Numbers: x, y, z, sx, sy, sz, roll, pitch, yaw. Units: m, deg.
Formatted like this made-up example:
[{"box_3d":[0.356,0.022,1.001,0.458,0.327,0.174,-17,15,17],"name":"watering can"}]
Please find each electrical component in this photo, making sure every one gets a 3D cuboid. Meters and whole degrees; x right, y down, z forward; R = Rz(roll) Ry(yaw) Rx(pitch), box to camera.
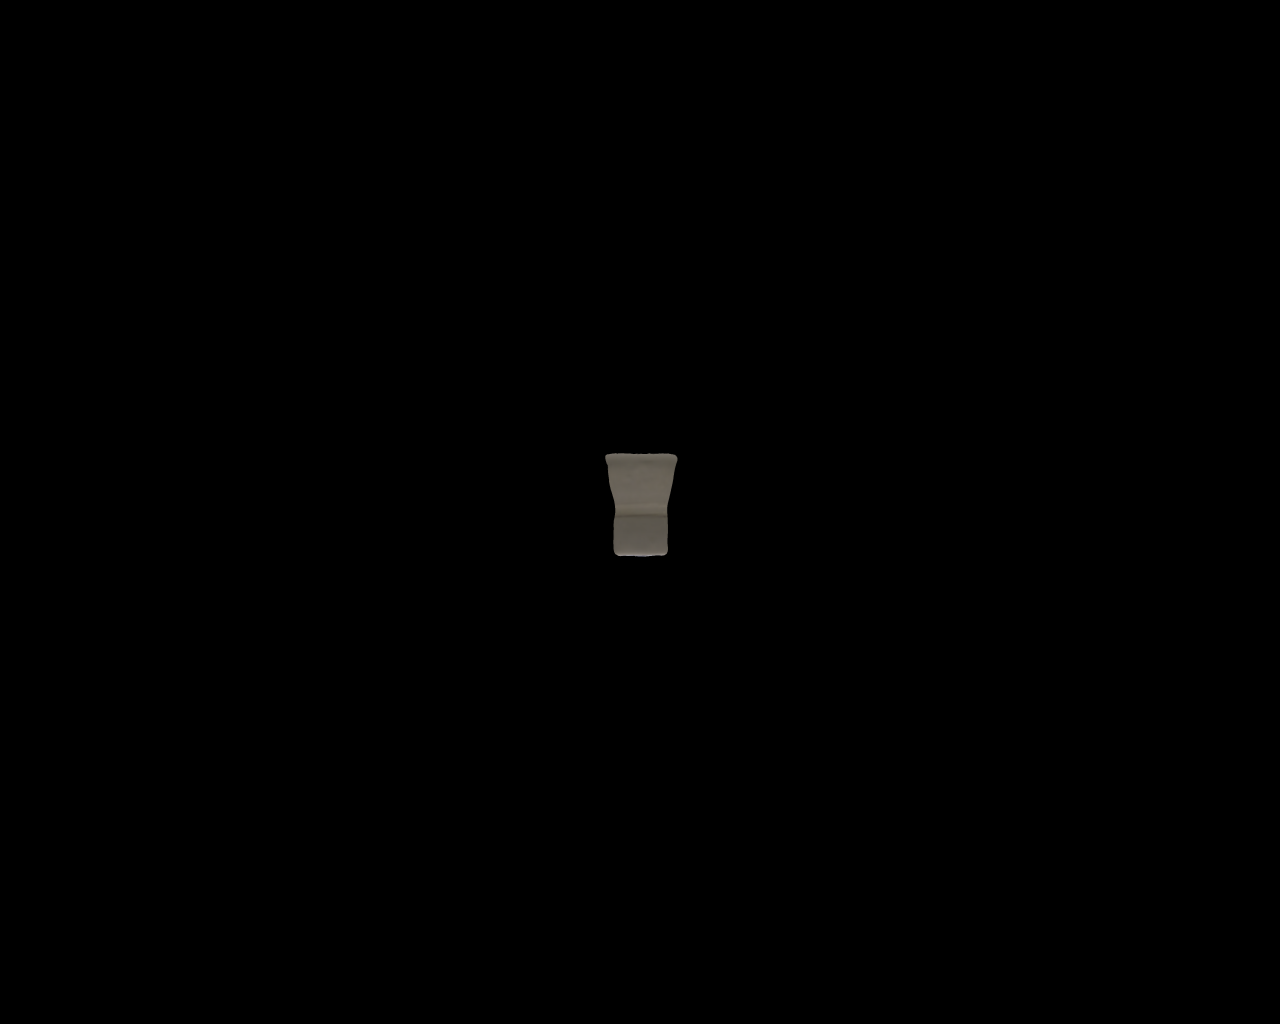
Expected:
[{"box_3d":[0.001,-0.003,0.650,0.044,0.065,0.044,0,-2,0],"name":"electrical component"}]
